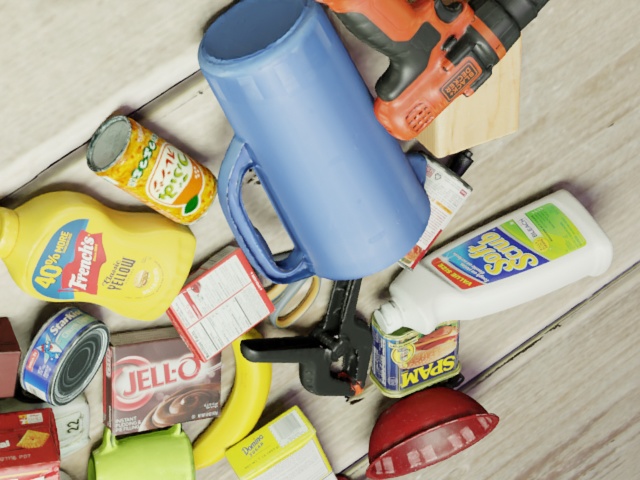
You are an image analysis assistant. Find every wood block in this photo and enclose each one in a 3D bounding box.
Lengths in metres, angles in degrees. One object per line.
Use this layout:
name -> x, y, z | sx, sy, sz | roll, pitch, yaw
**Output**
wood block -> 0.116, -0.190, 0.930 | 0.090, 0.091, 0.206 | -20, 130, -17

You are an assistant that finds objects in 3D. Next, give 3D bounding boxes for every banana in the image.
banana -> -0.089, 0.162, 1.097 | 0.069, 0.037, 0.198 | 15, 115, 0

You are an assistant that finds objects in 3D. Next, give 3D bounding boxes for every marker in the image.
marker -> 0.118, -0.041, 1.088 | 0.020, 0.020, 0.121 | 21, 109, -40

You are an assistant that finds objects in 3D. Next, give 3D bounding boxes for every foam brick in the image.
foam brick -> -0.301, 0.103, 0.911 | 0.078, 0.053, 0.051 | 1, 121, -31

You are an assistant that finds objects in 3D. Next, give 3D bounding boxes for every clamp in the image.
clamp -> 0.000, 0.109, 1.093 | 0.164, 0.036, 0.210 | -39, 142, -19

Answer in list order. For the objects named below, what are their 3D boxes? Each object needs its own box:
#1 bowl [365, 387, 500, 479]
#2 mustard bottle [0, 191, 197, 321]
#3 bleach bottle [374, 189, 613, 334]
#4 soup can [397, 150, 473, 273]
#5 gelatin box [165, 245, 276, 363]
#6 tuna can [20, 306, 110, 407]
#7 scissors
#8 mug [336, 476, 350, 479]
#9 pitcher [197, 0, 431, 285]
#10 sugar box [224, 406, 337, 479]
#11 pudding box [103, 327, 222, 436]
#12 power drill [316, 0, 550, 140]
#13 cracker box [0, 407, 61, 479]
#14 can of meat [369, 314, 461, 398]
bowl -> 0.116, 0.209, 1.193 | 0.162, 0.055, 0.162 | -19, 155, -10
mustard bottle -> -0.204, 0.009, 0.899 | 0.191, 0.058, 0.096 | 16, 114, -38
bleach bottle -> 0.176, 0.039, 1.124 | 0.250, 0.103, 0.068 | -25, 149, -14
soup can -> 0.093, -0.029, 1.043 | 0.068, 0.069, 0.102 | 33, 96, -42
gelatin box -> -0.097, 0.059, 0.996 | 0.089, 0.030, 0.073 | -36, 111, -18
tuna can -> -0.224, 0.103, 0.942 | 0.086, 0.034, 0.086 | -56, 163, -26
scissors -> -0.007, 0.001, 1.043 | 0.096, 0.016, 0.202 | 14, 114, -40
mug -> 0.032, 0.326, 1.257 | 0.117, 0.082, 0.093 | -36, 133, -4
pitcher -> -0.013, -0.081, 0.905 | 0.145, 0.149, 0.242 | -9, 134, 24
sugar box -> -0.037, 0.253, 1.163 | 0.093, 0.048, 0.176 | -31, 149, -10
pudding box -> -0.151, 0.131, 1.020 | 0.113, 0.039, 0.090 | -7, 110, -29
power drill -> 0.081, -0.188, 0.811 | 0.184, 0.057, 0.187 | -46, 130, 3
cracker box -> -0.312, 0.252, 0.927 | 0.164, 0.072, 0.214 | -5, 130, -22
can of meat -> 0.105, 0.112, 1.166 | 0.102, 0.057, 0.084 | -18, 127, -21
